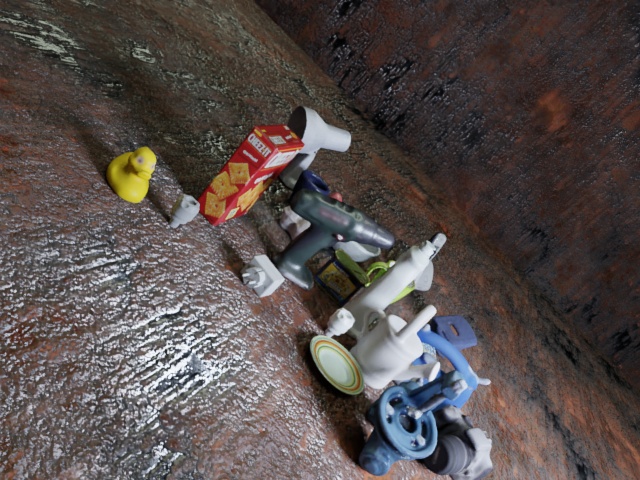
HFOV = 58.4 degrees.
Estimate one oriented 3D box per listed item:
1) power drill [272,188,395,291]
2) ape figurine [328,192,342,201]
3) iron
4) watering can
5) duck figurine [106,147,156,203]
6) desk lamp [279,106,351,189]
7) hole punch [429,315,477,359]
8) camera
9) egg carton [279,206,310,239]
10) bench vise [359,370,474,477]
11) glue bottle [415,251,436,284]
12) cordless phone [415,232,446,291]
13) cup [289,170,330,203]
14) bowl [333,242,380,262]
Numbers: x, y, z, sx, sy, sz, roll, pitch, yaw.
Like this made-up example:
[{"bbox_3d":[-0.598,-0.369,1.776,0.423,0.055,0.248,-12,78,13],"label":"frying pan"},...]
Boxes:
[{"bbox_3d":[0.011,0.004,1.201,0.230,0.208,0.075,36,22,-20],"label":"power drill"},{"bbox_3d":[0.023,-0.092,1.560,0.076,0.092,0.078,52,22,19],"label":"ape figurine"},{"bbox_3d":[0.229,0.256,1.217,0.258,0.141,0.119,47,21,8],"label":"iron"},{"bbox_3d":[0.161,0.202,1.123,0.173,0.193,0.101,43,21,-3],"label":"watering can"},{"bbox_3d":[-0.325,-0.129,1.015,0.078,0.086,0.104,23,29,-42],"label":"duck figurine"},{"bbox_3d":[-0.029,-0.244,1.582,0.204,0.213,0.117,25,28,-39],"label":"desk lamp"},{"bbox_3d":[0.342,0.249,1.501,0.101,0.091,0.108,24,29,-41],"label":"hole punch"},{"bbox_3d":[0.248,0.381,1.075,0.137,0.100,0.143,19,33,-48],"label":"camera"},{"bbox_3d":[-0.029,-0.039,1.400,0.107,0.069,0.151,50,22,15],"label":"egg carton"},{"bbox_3d":[0.156,0.267,0.958,0.122,0.219,0.207,38,22,-15],"label":"bench vise"},{"bbox_3d":[0.242,0.085,1.513,0.078,0.173,0.037,21,30,-45],"label":"glue bottle"},{"bbox_3d":[0.317,0.060,1.676,0.148,0.185,0.094,15,35,-52],"label":"cordless phone"},{"bbox_3d":[-0.035,-0.127,1.519,0.092,0.095,0.118,41,21,-7],"label":"cup"},{"bbox_3d":[0.076,0.001,1.506,0.168,0.074,0.167,37,22,-18],"label":"bowl"}]
